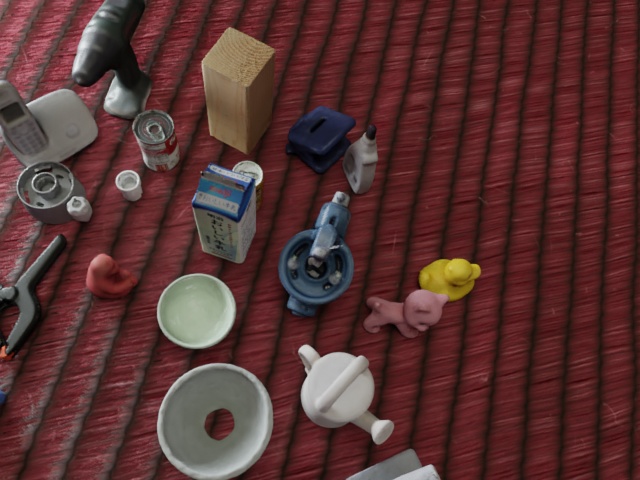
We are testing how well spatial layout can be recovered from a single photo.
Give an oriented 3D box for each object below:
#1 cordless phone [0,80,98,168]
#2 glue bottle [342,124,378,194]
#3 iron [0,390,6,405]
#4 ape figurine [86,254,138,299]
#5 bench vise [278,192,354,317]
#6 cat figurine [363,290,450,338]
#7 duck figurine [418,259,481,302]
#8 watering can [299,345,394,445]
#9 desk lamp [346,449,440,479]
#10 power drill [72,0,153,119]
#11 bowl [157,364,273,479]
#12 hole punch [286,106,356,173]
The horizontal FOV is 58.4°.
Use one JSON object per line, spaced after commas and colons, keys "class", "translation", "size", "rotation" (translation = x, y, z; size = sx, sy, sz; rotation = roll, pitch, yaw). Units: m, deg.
{"class": "cordless phone", "translation": [-0.467, -0.212, 0.958], "size": [0.148, 0.185, 0.094], "rotation": [-39, 77, -19]}
{"class": "glue bottle", "translation": [0.078, -0.151, 1.012], "size": [0.037, 0.173, 0.078], "rotation": [-17, 71, -13]}
{"class": "iron", "translation": [-0.589, 0.184, 0.808], "size": [0.258, 0.141, 0.119], "rotation": [33, 68, 6]}
{"class": "ape figurine", "translation": [-0.341, 0.053, 0.919], "size": [0.076, 0.092, 0.077], "rotation": [-20, 72, -14]}
{"class": "bench vise", "translation": [-0.004, 0.002, 0.914], "size": [0.121, 0.219, 0.207], "rotation": [3, 68, -6]}
{"class": "cat figurine", "translation": [0.144, 0.116, 0.943], "size": [0.128, 0.117, 0.067], "rotation": [6, 67, -5]}
{"class": "duck figurine", "translation": [0.228, 0.061, 0.994], "size": [0.104, 0.086, 0.077], "rotation": [-3, 69, -8]}
{"class": "watering can", "translation": [0.036, 0.222, 0.845], "size": [0.173, 0.194, 0.101], "rotation": [25, 67, 3]}
{"class": "desk lamp", "translation": [0.083, 0.365, 0.783], "size": [0.203, 0.213, 0.118], "rotation": [-22, 72, -15]}
{"class": "power drill", "translation": [-0.355, -0.309, 1.000], "size": [0.075, 0.208, 0.229], "rotation": [10, 67, -3]}
{"class": "bowl", "translation": [-0.155, 0.275, 0.864], "size": [0.167, 0.074, 0.167], "rotation": [3, 68, -6]}
{"class": "hole punch", "translation": [-0.001, -0.196, 1.064], "size": [0.101, 0.091, 0.109], "rotation": [40, 69, 9]}
